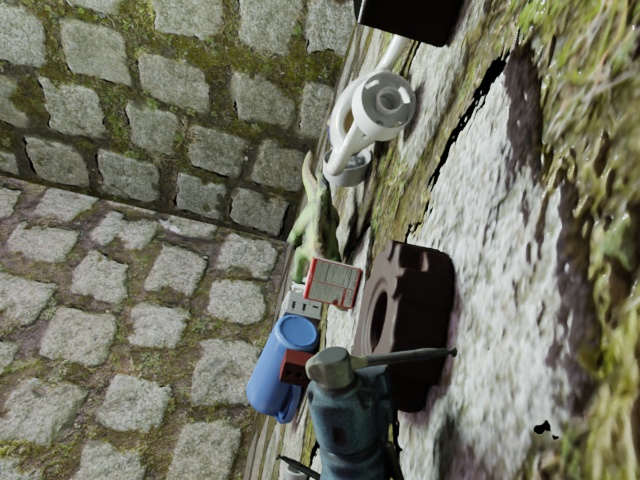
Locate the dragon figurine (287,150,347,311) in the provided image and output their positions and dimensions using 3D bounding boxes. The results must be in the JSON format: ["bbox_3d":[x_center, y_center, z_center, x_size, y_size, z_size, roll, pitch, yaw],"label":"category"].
[{"bbox_3d":[0.003,-0.052,1.042,0.238,0.122,0.417,115,151,-66],"label":"dragon figurine"}]

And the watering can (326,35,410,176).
[{"bbox_3d":[0.098,-0.275,0.971,0.347,0.104,0.225,-63,7,2],"label":"watering can"}]
